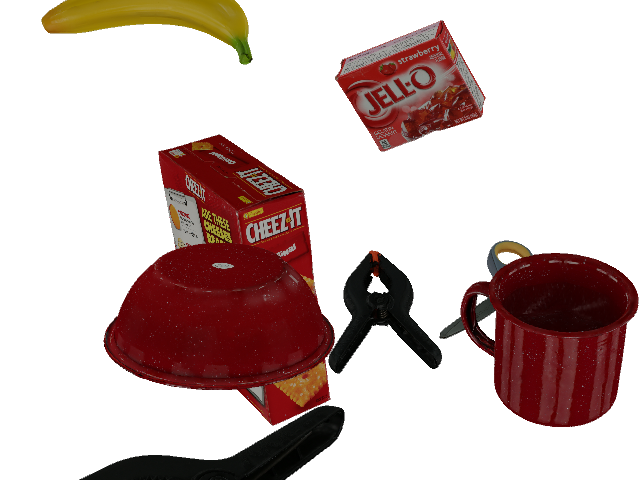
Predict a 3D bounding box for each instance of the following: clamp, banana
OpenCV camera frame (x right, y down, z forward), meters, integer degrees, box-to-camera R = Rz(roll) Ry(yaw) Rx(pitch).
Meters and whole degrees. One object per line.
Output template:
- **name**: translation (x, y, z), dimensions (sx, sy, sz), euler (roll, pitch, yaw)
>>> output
- **clamp**: translation (0.076, 0.082, 1.189), dimensions (0.120, 0.171, 0.039), euler (7, -42, 1)
- **clamp**: translation (-0.053, 0.139, 0.573), dimensions (0.209, 0.036, 0.165), euler (0, 19, -13)
- **banana**: translation (-0.143, -0.197, 0.924), dimensions (0.198, 0.037, 0.069), euler (10, 48, 15)

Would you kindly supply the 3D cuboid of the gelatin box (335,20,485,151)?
- **gelatin box**: translation (0.067, -0.113, 0.792), dimensions (0.089, 0.073, 0.030), euler (-17, 33, 29)

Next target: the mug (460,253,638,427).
- **mug**: translation (0.145, 0.064, 0.701), dimensions (0.117, 0.081, 0.093), euler (16, 37, 29)

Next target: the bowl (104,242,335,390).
- **bowl**: translation (-0.069, 0.042, 0.740), dimensions (0.162, 0.055, 0.162), euler (2, 20, -1)

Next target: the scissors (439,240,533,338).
- **scissors**: translation (0.151, 0.039, 0.948), dimensions (0.201, 0.016, 0.096), euler (-10, 39, -37)

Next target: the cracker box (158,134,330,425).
- **cracker box**: translation (-0.067, 0.031, 0.954), dimensions (0.072, 0.214, 0.164), euler (-20, 31, -24)
